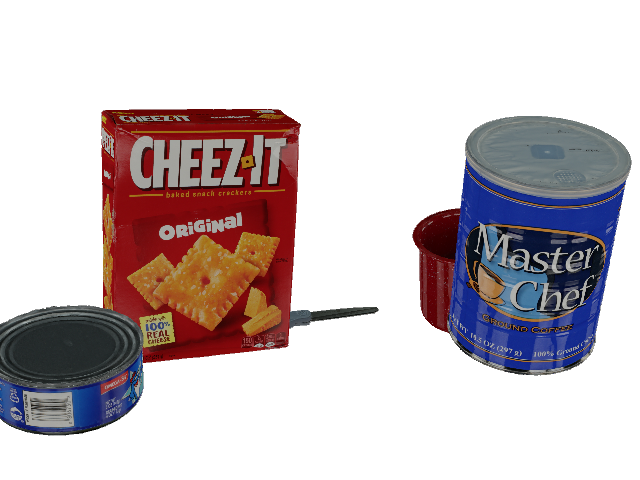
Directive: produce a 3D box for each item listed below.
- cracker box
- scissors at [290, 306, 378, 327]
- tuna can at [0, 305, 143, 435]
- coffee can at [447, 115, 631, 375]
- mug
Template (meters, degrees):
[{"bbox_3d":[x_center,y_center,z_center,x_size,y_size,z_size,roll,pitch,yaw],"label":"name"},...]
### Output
[{"bbox_3d":[-0.106,-0.004,0.939,0.164,0.214,0.072,-3,18,-21],"label":"cracker box"},{"bbox_3d":[-0.026,0.097,1.207,0.201,0.016,0.096,2,25,-8],"label":"scissors"},{"bbox_3d":[-0.140,0.070,0.585,0.086,0.034,0.086,2,25,-1],"label":"tuna can"},{"bbox_3d":[0.141,0.002,0.704,0.103,0.140,0.103,1,32,-1],"label":"coffee can"},{"bbox_3d":[0.135,0.034,0.928,0.093,0.081,0.117,-23,36,-28],"label":"mug"}]
